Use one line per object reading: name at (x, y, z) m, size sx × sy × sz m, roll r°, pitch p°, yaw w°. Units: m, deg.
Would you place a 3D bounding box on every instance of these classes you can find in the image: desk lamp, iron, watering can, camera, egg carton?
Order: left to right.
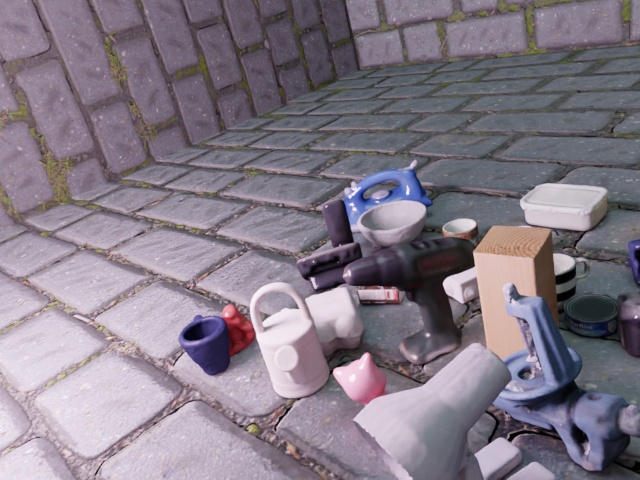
watering can at (-0.051, 0.160, 0.948) m, size 0.101 × 0.194 × 0.172 m, roll -24°, pitch 26°, yaw -19°
egg carton at (0.025, 0.150, 1.077) m, size 0.107 × 0.069 × 0.150 m, roll -16°, pitch 24°, yaw -1°
iron at (0.150, -0.112, 1.474) m, size 0.258 × 0.142 × 0.118 m, roll -15°, pitch 24°, yaw 2°
desk lamp at (0.154, 0.233, 0.649) m, size 0.204 × 0.214 × 0.117 m, roll -26°, pitch 26°, yaw -22°
camera at (0.511, 0.122, 0.813) m, size 0.143 × 0.101 × 0.137 m, roll -7°, pitch 26°, yaw 17°

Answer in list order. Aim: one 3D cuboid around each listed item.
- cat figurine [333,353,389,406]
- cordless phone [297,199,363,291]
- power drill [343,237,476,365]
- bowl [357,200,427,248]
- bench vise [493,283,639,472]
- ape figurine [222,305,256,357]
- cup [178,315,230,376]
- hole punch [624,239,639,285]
cat figurine at (0.081, 0.222, 0.831) m, size 0.067 × 0.118 × 0.127 m, roll -30°, pitch 28°, yaw -29°
cordless phone at (0.012, 0.004, 1.255) m, size 0.147 × 0.185 × 0.094 m, roll -18°, pitch 25°, yaw -6°
power drill at (0.161, 0.095, 0.946) m, size 0.230 × 0.209 × 0.075 m, roll -22°, pitch 25°, yaw -15°
bowl at (0.177, -0.028, 1.361) m, size 0.167 × 0.075 × 0.167 m, roll -13°, pitch 25°, yaw 6°
bench vise at (0.302, 0.159, 0.714) m, size 0.206 × 0.220 × 0.122 m, roll 5°, pitch 32°, yaw 38°
ape figurine at (-0.168, 0.169, 1.122) m, size 0.077 × 0.092 × 0.076 m, roll -8°, pitch 25°, yaw 15°
cup at (-0.211, 0.199, 1.080) m, size 0.092 × 0.095 × 0.117 m, roll -22°, pitch 25°, yaw -14°
hole punch at (0.593, 0.019, 0.996) m, size 0.108 × 0.091 × 0.101 m, roll -5°, pitch 27°, yaw 22°
